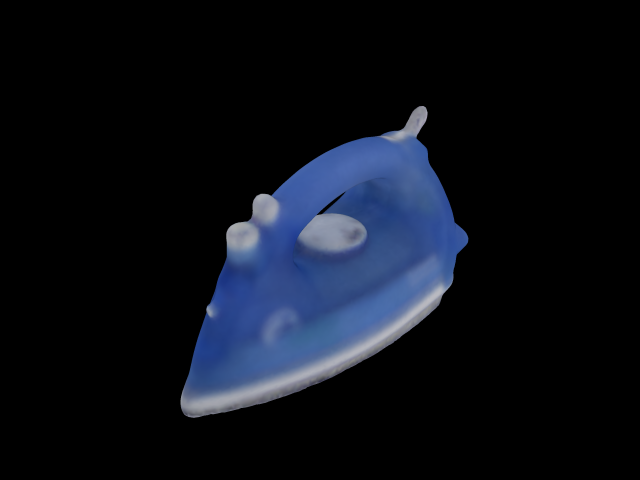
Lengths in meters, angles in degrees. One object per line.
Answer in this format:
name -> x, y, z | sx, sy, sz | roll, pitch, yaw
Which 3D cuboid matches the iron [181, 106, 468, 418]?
iron -> 0.004, 0.001, 0.400 | 0.118, 0.141, 0.259 | 24, 38, 35
